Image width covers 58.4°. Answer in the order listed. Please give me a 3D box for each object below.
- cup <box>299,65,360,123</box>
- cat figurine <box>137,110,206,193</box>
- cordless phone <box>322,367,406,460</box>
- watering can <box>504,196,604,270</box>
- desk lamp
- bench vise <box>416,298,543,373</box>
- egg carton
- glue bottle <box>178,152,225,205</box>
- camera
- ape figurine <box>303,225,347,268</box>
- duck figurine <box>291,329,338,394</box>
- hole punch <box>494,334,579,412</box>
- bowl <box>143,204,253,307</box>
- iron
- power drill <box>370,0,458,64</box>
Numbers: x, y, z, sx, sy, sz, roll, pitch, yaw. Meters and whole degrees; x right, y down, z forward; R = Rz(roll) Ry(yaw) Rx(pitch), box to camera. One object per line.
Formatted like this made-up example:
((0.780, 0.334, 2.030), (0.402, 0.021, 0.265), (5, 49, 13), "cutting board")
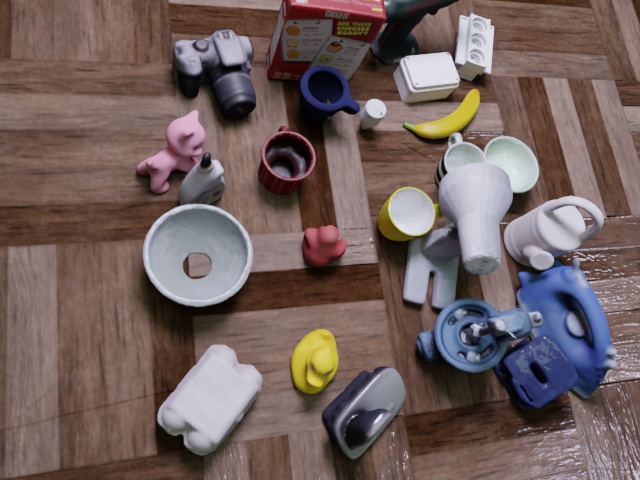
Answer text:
((0.011, -0.251, 1.053), (0.118, 0.095, 0.092), (27, 67, -6), "cup")
((-0.236, -0.150, 0.936), (0.067, 0.117, 0.128), (46, 67, 2), "cat figurine")
((0.088, 0.256, 0.862), (0.094, 0.185, 0.148), (44, 67, 1), "cordless phone")
((0.430, -0.016, 1.044), (0.101, 0.194, 0.173), (18, 68, -9), "watering can")
((0.238, -0.001, 0.973), (0.118, 0.213, 0.203), (13, 69, -11), "desk lamp")
((0.283, 0.135, 0.939), (0.208, 0.219, 0.121), (-28, 82, -22), "bench vise")
((-0.161, 0.239, 0.858), (0.107, 0.069, 0.150), (38, 67, -1), "egg carton")
((-0.183, -0.097, 0.904), (0.078, 0.173, 0.037), (-30, 83, -22), "glue bottle")
((-0.174, -0.290, 1.008), (0.143, 0.100, 0.137), (-15, 77, -20), "camera")
((0.009, 0.003, 0.971), (0.078, 0.092, 0.076), (38, 67, -1), "ape figurine")
((-0.001, 0.190, 0.911), (0.077, 0.086, 0.104), (21, 68, -8), "duck figurine")
((0.379, 0.234, 1.004), (0.101, 0.091, 0.108), (-31, 83, -22), "hole punch")
((-0.195, 0.031, 0.913), (0.168, 0.074, 0.167), (5, 71, -15), "bowl")
((0.465, 0.156, 1.027), (0.119, 0.141, 0.258), (-18, 78, -20), "iron")
((0.188, -0.436, 1.102), (0.230, 0.208, 0.075), (-19, 79, -21), "power drill")
